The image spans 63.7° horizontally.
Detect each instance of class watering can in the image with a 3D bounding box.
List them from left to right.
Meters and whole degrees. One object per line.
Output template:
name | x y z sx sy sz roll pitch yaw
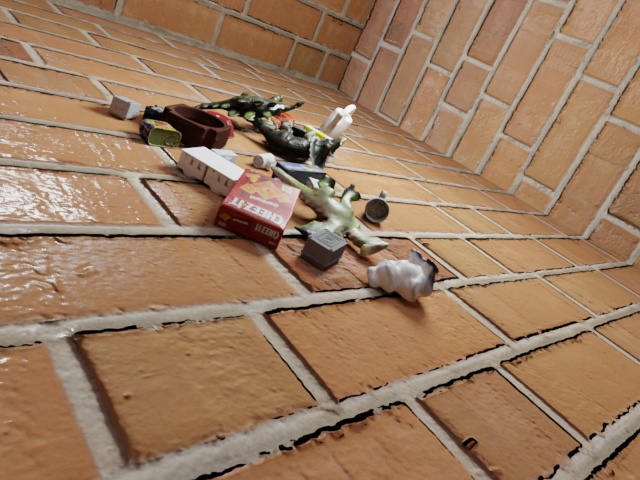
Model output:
watering can | 0.072 -0.548 2.428 0.104 0.221 0.352 44 23 -1

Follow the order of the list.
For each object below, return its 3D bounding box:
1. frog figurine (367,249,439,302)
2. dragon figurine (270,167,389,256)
frog figurine | 0.201 0.101 1.290 0.160 0.120 0.140 -22 48 -13
dragon figurine | 0.004 -0.073 1.451 0.411 0.120 0.247 25 30 4
